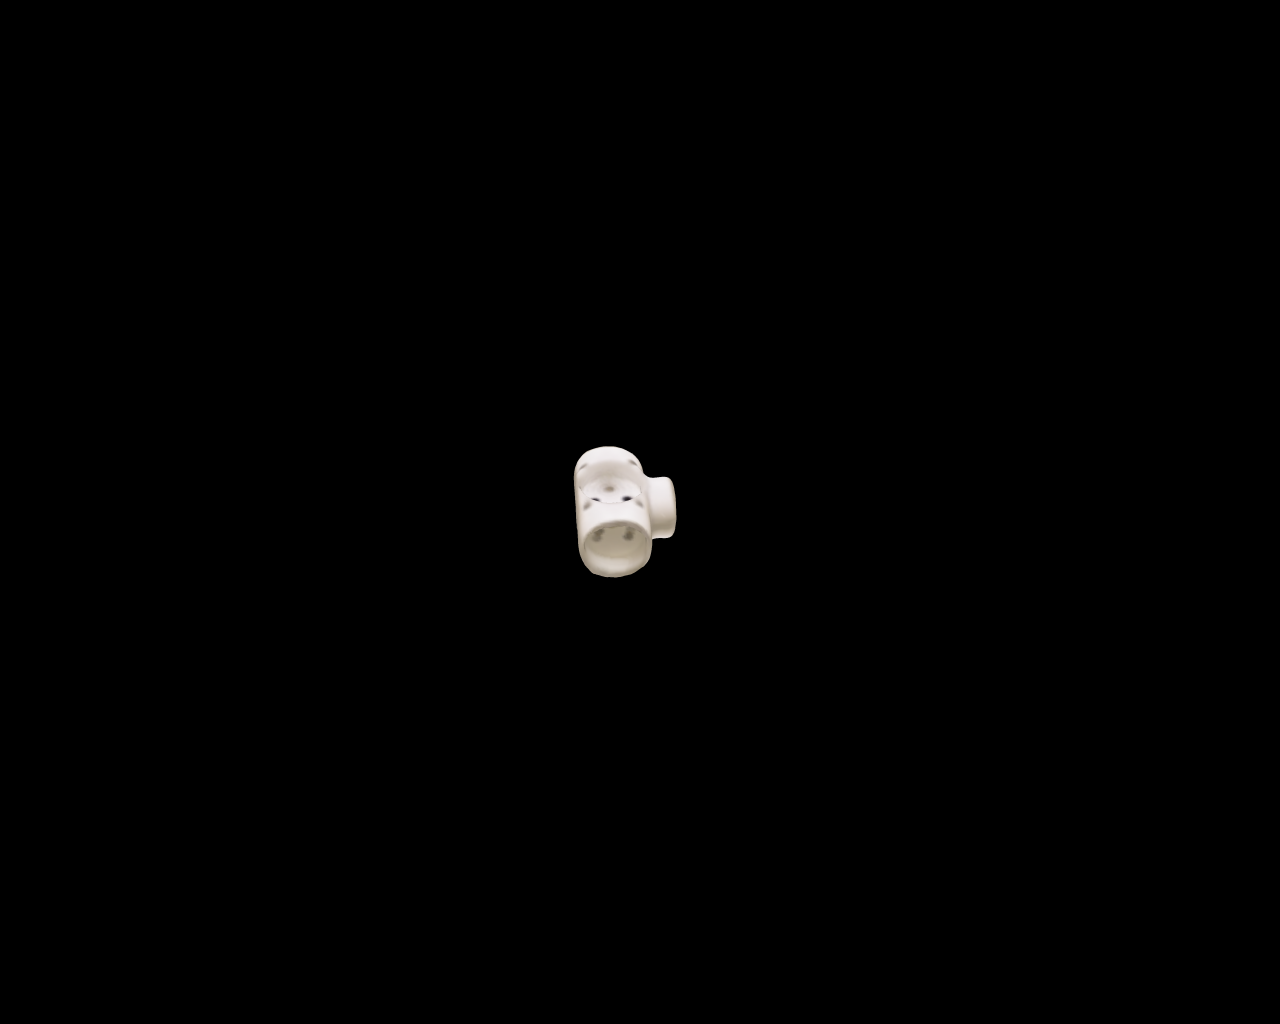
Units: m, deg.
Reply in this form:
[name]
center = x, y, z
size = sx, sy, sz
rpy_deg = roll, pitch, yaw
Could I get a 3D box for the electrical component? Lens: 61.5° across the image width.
[electrical component]
center = 0.001, -0.003, 0.650
size = 0.079, 0.044, 0.077
rpy_deg = -3, 37, -4
